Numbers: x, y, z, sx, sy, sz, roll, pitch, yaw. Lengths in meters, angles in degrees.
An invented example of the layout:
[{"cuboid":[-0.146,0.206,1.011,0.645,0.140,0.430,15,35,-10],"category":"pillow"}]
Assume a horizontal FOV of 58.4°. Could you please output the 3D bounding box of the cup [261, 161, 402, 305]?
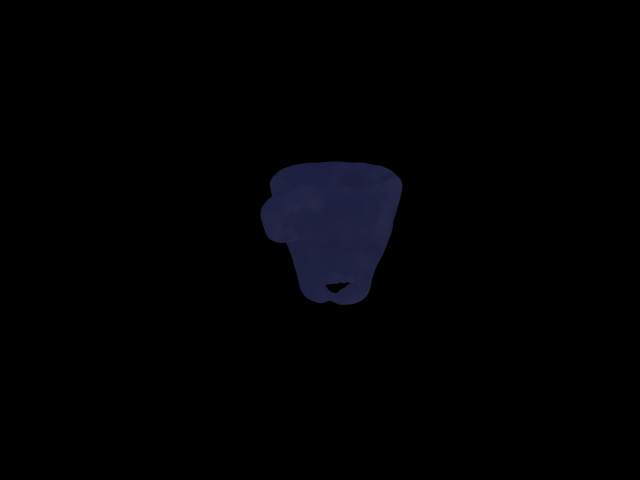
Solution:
[{"cuboid":[0.004,0.001,0.400,0.091,0.095,0.118,14,24,34],"category":"cup"}]
